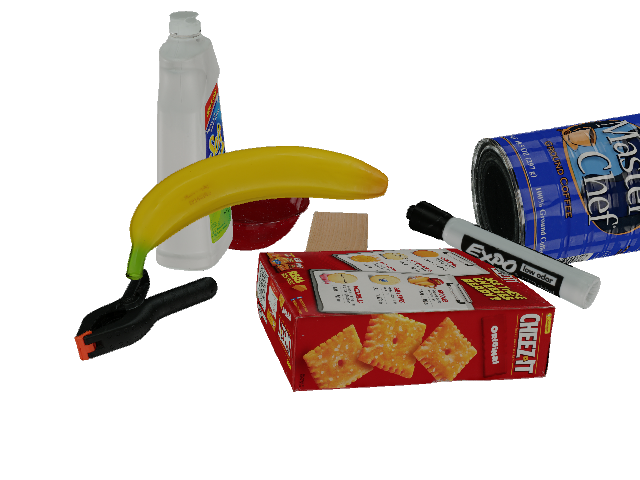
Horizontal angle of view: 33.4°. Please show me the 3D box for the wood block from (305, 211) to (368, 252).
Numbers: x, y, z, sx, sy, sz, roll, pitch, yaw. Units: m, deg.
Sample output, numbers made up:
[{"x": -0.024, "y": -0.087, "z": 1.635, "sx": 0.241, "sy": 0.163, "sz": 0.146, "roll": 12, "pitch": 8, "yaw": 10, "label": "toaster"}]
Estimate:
[{"x": 0.025, "y": 0.034, "z": 1.651, "sx": 0.091, "sy": 0.090, "sz": 0.206, "roll": 3, "pitch": 23, "yaw": 3, "label": "wood block"}]

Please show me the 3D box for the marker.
[{"x": 0.100, "y": 0.006, "z": 0.605, "sx": 0.121, "sy": 0.020, "sz": 0.020, "roll": 26, "pitch": 14, "yaw": 31, "label": "marker"}]

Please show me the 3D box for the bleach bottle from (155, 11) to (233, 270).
[{"x": -0.133, "y": -0.102, "z": 1.080, "sx": 0.068, "sy": 0.251, "sz": 0.102, "roll": 5, "pitch": 26, "yaw": 13, "label": "bleach bottle"}]

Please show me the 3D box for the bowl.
[{"x": -0.096, "y": -0.031, "z": 1.320, "sx": 0.162, "sy": 0.055, "sz": 0.162, "roll": 4, "pitch": 25, "yaw": -2, "label": "bowl"}]

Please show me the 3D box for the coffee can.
[{"x": 0.194, "y": -0.036, "z": 0.786, "sx": 0.140, "sy": 0.103, "sz": 0.103, "roll": -10, "pitch": 1, "yaw": -8, "label": "coffee can"}]

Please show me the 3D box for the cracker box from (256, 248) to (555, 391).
[{"x": 0.064, "y": 0.063, "z": 0.904, "sx": 0.213, "sy": 0.072, "sz": 0.164, "roll": -1, "pitch": 17, "yaw": -14, "label": "cracker box"}]

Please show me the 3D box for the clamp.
[{"x": -0.195, "y": 0.078, "z": 1.170, "sx": 0.120, "sy": 0.039, "sz": 0.171, "roll": -6, "pitch": 25, "yaw": 30, "label": "clamp"}]

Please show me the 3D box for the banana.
[{"x": -0.052, "y": -0.032, "z": 0.746, "sx": 0.197, "sy": 0.069, "sz": 0.037, "roll": -20, "pitch": -13, "yaw": -15, "label": "banana"}]
